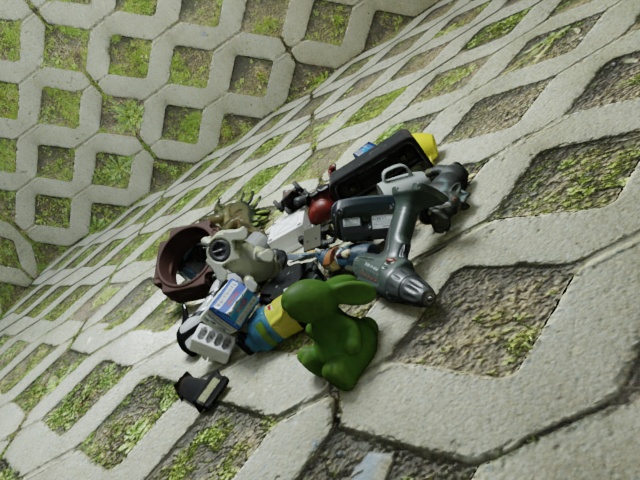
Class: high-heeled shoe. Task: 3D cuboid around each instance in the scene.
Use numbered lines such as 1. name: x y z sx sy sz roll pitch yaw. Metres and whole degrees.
1. high-heeled shoe: -0.214 0.164 1.231 0.249 0.086 0.145 -23 52 -6

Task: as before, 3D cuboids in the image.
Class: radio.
1. radio: 0.139 -0.140 1.220 0.230 0.131 0.073 -31 22 11

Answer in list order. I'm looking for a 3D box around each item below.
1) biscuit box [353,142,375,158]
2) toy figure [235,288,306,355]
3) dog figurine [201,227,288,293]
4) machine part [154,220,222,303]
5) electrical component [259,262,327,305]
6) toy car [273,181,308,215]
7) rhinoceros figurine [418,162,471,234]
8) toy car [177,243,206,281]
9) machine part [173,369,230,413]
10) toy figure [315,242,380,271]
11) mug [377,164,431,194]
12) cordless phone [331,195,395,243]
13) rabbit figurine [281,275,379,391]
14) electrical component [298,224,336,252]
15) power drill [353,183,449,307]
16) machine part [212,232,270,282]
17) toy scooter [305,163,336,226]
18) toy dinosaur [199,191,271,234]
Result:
1. biscuit box: 0.150 -0.205 1.417 0.059 0.062 0.203 -36 22 1
2. toy figure: -0.075 0.154 1.026 0.180 0.089 0.082 -40 34 12
3. dog figurine: -0.163 0.037 1.197 0.121 0.172 0.190 -50 -4 4
4. machine part: -0.339 0.057 1.440 0.201 0.087 0.201 -13 56 20
5. electrical component: -0.052 0.102 1.118 0.134 0.058 0.115 -6 39 50
6. toy car: -0.077 -0.113 1.469 0.089 0.053 0.202 -42 -9 5
7. rhinoceros figurine: 0.243 -0.081 1.050 0.112 0.073 0.190 -6 34 32
8. toy car: -0.346 0.055 1.581 0.161 0.109 0.103 -53 3 -11
9. machine part: -0.232 0.288 1.040 0.139 0.039 0.084 -8 44 45
10. toy figure: 0.049 0.036 1.095 0.155 0.064 0.058 -9 42 43
11. mug: 0.182 -0.114 1.155 0.107 0.109 0.081 -22 20 -2
12. cordless phone: 0.102 -0.033 1.136 0.147 0.088 0.184 -6 -8 6
13. rabbit figurine: 0.019 0.123 0.833 0.159 0.170 0.121 -42 24 -12
14. electrical component: -0.004 -0.003 1.273 0.102 0.045 0.078 -27 52 27
15. power drill: 0.152 0.009 0.930 0.232 0.086 0.207 2 74 65
16. machine part: -0.193 0.059 1.370 0.079 0.079 0.243 -6 36 50
17. toy scooter: 0.032 -0.112 1.311 0.184 0.135 0.075 -29 26 20
18. toy dinosaur: -0.272 -0.070 1.704 0.198 0.104 0.472 -37 31 -22
